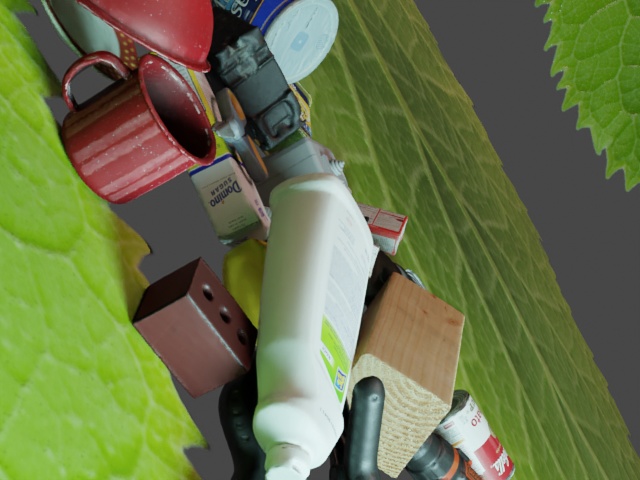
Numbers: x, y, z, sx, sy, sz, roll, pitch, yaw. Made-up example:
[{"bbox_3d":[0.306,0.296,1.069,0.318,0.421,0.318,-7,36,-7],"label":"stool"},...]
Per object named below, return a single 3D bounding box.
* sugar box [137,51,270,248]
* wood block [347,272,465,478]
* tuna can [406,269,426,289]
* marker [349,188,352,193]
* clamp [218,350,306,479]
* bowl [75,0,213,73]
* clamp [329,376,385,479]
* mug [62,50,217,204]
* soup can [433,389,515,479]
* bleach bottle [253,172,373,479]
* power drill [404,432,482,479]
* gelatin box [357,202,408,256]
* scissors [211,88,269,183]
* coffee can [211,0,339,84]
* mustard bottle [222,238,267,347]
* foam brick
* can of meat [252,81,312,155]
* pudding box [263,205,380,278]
[{"bbox_3d":[-0.098,-0.079,0.937,0.093,0.048,0.176,44,23,-80],"label":"sugar box"},{"bbox_3d":[0.071,0.120,1.012,0.090,0.091,0.206,33,22,-1],"label":"wood block"},{"bbox_3d":[0.111,0.081,1.306,0.086,0.034,0.086,51,21,-29],"label":"tuna can"},{"bbox_3d":[-0.002,-0.094,1.279,0.121,0.020,0.020,50,22,-31],"label":"marker"},{"bbox_3d":[-0.031,0.174,0.788,0.164,0.036,0.210,47,23,-37],"label":"clamp"},{"bbox_3d":[-0.140,-0.199,0.832,0.162,0.055,0.162,33,13,-9],"label":"bowl"},{"bbox_3d":[0.029,0.181,0.837,0.120,0.039,0.171,135,-53,-74],"label":"clamp"},{"bbox_3d":[-0.143,-0.087,0.789,0.117,0.082,0.093,51,21,-31],"label":"mug"},{"bbox_3d":[0.160,0.225,1.179,0.102,0.069,0.068,58,19,-9],"label":"soup can"},{"bbox_3d":[-0.011,0.068,0.798,0.102,0.068,0.250,57,29,-36],"label":"bleach bottle"},{"bbox_3d":[0.129,0.277,1.035,0.184,0.057,0.187,46,25,-32],"label":"power drill"},{"bbox_3d":[0.061,-0.014,1.250,0.089,0.073,0.030,-55,160,-71],"label":"gelatin box"},{"bbox_3d":[-0.065,-0.075,0.878,0.202,0.016,0.096,-102,167,-69],"label":"scissors"},{"bbox_3d":[-0.065,-0.241,1.109,0.140,0.103,0.102,42,8,28],"label":"coffee can"},{"bbox_3d":[-0.013,0.062,0.962,0.191,0.058,0.096,24,37,-61],"label":"mustard bottle"},{"bbox_3d":[-0.088,0.064,0.769,0.078,0.051,0.053,54,20,-22],"label":"foam brick"},{"bbox_3d":[-0.051,-0.143,1.158,0.102,0.057,0.084,47,26,-37],"label":"can of meat"},{"bbox_3d":[-0.007,0.001,1.016,0.113,0.090,0.039,22,82,-61],"label":"pudding box"}]
